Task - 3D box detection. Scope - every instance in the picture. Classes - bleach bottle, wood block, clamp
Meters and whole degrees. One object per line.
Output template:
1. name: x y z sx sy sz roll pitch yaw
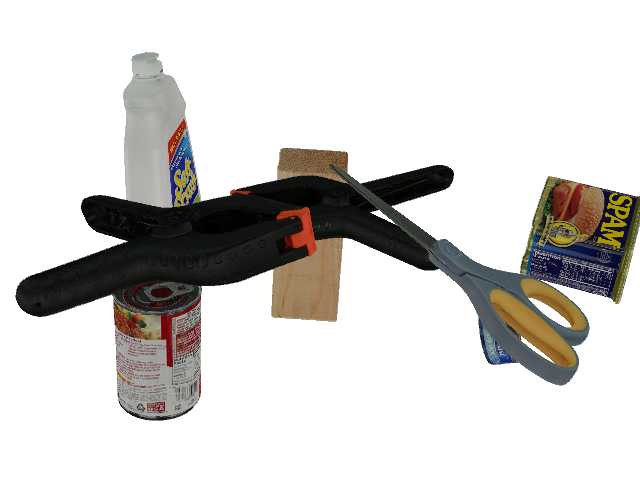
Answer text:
1. bleach bottle: -0.171 -0.070 1.127 0.068 0.251 0.102 5 27 20
2. wood block: -0.015 -0.008 1.398 0.090 0.206 0.091 4 25 0
3. clamp: -0.091 0.007 0.627 0.172 0.039 0.120 -3 35 22
4. clamp: 0.023 -0.033 0.983 0.210 0.036 0.164 7 31 15

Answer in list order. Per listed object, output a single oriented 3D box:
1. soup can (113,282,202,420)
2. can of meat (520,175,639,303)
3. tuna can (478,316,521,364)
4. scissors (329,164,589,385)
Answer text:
1. soup can: -0.127 0.081 0.836 0.068 0.102 0.068 3 28 -2
2. can of meat: 0.221 -0.004 0.897 0.084 0.057 0.102 15 45 15
3. tuna can: 0.217 0.107 1.288 0.034 0.086 0.086 -8 -3 21
4. scissors: 0.097 0.013 0.688 0.096 0.016 0.202 -10 50 -48
